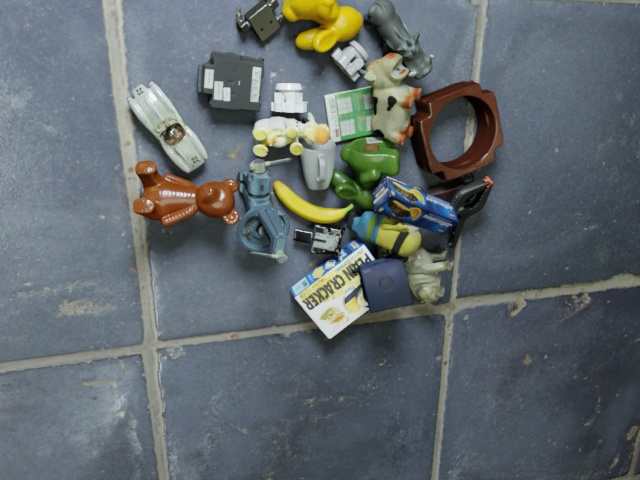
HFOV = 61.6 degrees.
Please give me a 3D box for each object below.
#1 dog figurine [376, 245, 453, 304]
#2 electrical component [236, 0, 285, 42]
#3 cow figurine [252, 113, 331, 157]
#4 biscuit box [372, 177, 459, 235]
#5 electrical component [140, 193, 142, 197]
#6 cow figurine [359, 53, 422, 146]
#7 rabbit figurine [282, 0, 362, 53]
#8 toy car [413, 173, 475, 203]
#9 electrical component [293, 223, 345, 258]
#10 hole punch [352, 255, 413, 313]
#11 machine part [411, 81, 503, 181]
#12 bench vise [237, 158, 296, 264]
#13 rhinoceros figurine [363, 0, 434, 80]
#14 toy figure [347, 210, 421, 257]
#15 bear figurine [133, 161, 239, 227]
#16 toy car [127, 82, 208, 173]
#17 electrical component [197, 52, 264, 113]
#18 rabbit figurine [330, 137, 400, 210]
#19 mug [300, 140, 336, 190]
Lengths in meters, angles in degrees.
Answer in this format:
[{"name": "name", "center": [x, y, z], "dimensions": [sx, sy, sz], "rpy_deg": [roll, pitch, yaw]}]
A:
[{"name": "dog figurine", "center": [0.221, 0.078, 1.375], "dimensions": [0.191, 0.121, 0.172], "rpy_deg": [11, 103, -5]}, {"name": "electrical component", "center": [-0.122, -0.458, 1.099], "dimensions": [0.102, 0.045, 0.078], "rpy_deg": [-43, 143, 5]}, {"name": "cow figurine", "center": [-0.062, -0.233, 1.160], "dimensions": [0.167, 0.098, 0.068], "rpy_deg": [-3, 128, 0]}, {"name": "biscuit box", "center": [0.219, -0.074, 1.225], "dimensions": [0.202, 0.059, 0.063], "rpy_deg": [17, 137, -25]}, {"name": "electrical component", "center": [-0.343, -0.097, 1.177], "dimensions": [0.094, 0.021, 0.063], "rpy_deg": [-22, 114, -8]}, {"name": "cow figurine", "center": [0.150, -0.312, 1.171], "dimensions": [0.127, 0.085, 0.194], "rpy_deg": [20, 137, 18]}, {"name": "rabbit figurine", "center": [0.016, -0.462, 1.100], "dimensions": [0.173, 0.122, 0.162], "rpy_deg": [21, 96, -42]}, {"name": "toy car", "center": [0.296, -0.109, 1.340], "dimensions": [0.202, 0.053, 0.089], "rpy_deg": [-16, 134, -8]}, {"name": "electrical component", "center": [-0.003, -0.004, 1.291], "dimensions": [0.119, 0.048, 0.074], "rpy_deg": [9, 106, 3]}, {"name": "hole punch", "center": [0.155, 0.106, 1.279], "dimensions": [0.142, 0.092, 0.115], "rpy_deg": [-12, 109, 2]}, {"name": "machine part", "center": [0.320, -0.259, 1.275], "dimensions": [0.201, 0.087, 0.200], "rpy_deg": [-24, 115, -8]}, {"name": "bench vise", "center": [-0.114, -0.048, 1.153], "dimensions": [0.129, 0.241, 0.223], "rpy_deg": [1, 125, -26]}, {"name": "rhinoceros figurine", "center": [0.174, -0.432, 1.156], "dimensions": [0.073, 0.112, 0.190], "rpy_deg": [-41, 107, -1]}, {"name": "toy figure", "center": [0.153, -0.019, 1.280], "dimensions": [0.180, 0.082, 0.089], "rpy_deg": [14, 117, 15]}, {"name": "bear figurine", "center": [-0.269, -0.089, 1.108], "dimensions": [0.196, 0.132, 0.120], "rpy_deg": [0, 74, 1]}, {"name": "toy car", "center": [-0.314, -0.232, 1.117], "dimensions": [0.073, 0.056, 0.201], "rpy_deg": [-36, 115, -1]}, {"name": "electrical component", "center": [-0.187, -0.330, 1.118], "dimensions": [0.134, 0.058, 0.114], "rpy_deg": [4, 106, -17]}, {"name": "rabbit figurine", "center": [0.105, -0.138, 1.245], "dimensions": [0.159, 0.121, 0.170], "rpy_deg": [-9, 127, -10]}, {"name": "mug", "center": [-0.001, -0.163, 1.210], "dimensions": [0.081, 0.110, 0.107], "rpy_deg": [-9, 124, -14]}]
